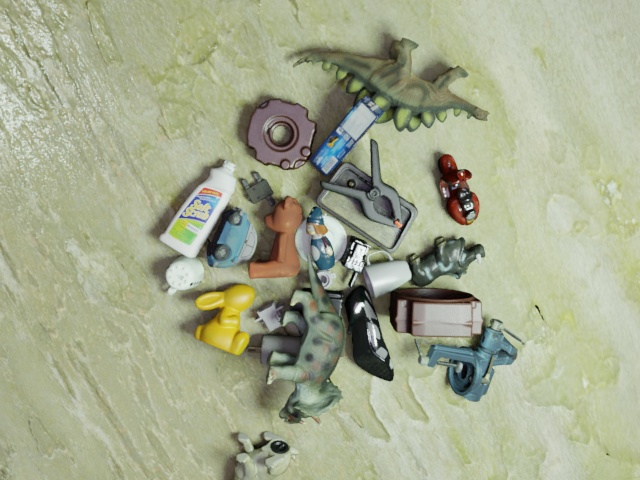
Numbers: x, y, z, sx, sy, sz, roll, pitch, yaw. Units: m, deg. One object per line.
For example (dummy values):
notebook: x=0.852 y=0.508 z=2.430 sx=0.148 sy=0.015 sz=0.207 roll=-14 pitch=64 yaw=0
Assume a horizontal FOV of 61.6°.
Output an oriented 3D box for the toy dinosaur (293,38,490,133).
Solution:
toy dinosaur: x=0.174 y=-0.370 z=1.269 sx=0.472 sy=0.105 sz=0.198 roll=26 pitch=99 yaw=3

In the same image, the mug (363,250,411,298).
mug: x=0.165 y=0.078 z=1.330 sx=0.107 sy=0.080 sz=0.109 roll=-16 pitch=78 yaw=-7

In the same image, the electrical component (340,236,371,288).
electrical component: x=0.080 y=0.054 z=1.325 sx=0.048 sy=0.075 sz=0.119 roll=22 pitch=99 yaw=-8

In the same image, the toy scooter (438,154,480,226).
toy scooter: x=0.333 y=-0.117 z=1.273 sx=0.075 sy=0.135 sz=0.183 roll=-21 pitch=96 yaw=2

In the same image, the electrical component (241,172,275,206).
electrical component: x=-0.153 y=-0.119 z=1.339 sx=0.063 sy=0.021 sz=0.094 roll=-30 pitch=95 yaw=4

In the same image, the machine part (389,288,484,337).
machine part: x=0.269 y=0.166 z=1.268 sx=0.202 sy=0.201 sz=0.087 roll=0 pitch=94 yaw=2

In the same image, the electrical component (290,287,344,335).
electrical component: x=-0.008 y=0.180 z=1.348 sx=0.134 sy=0.058 sz=0.114 roll=2 pitch=94 yaw=0

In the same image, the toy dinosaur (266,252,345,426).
toy dinosaur: x=-0.010 y=0.246 z=1.259 sx=0.192 sy=0.131 sz=0.404 roll=21 pitch=83 yaw=-10

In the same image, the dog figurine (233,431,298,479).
dog figurine: x=-0.150 y=0.606 z=1.383 sx=0.172 sy=0.121 sz=0.190 roll=7 pitch=110 yaw=3

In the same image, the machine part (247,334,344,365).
machine part: x=-0.062 y=0.279 z=1.348 sx=0.243 sy=0.079 sz=0.079 roll=3 pitch=96 yaw=2

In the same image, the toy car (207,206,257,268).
toy car: x=-0.209 y=0.004 z=1.321 sx=0.103 sy=0.109 sz=0.161 roll=27 pitch=84 yaw=-24

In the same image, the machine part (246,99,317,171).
machine part: x=-0.094 y=-0.256 z=1.307 sx=0.179 sy=0.056 sz=0.179 roll=0 pitch=94 yaw=2

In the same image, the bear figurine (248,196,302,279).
bear figurine: x=-0.106 y=-0.007 z=1.302 sx=0.132 sy=0.120 sz=0.195 roll=-3 pitch=94 yaw=5

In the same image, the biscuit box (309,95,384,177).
biscuit box: x=0.060 y=-0.241 z=1.262 sx=0.059 sy=0.063 sz=0.202 roll=43 pitch=124 yaw=-2

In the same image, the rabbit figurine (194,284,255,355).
rabbit figurine: x=-0.229 y=0.185 z=1.341 sx=0.162 sy=0.122 sz=0.173 roll=24 pitch=82 yaw=8

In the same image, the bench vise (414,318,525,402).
bench vise: x=0.356 y=0.287 z=1.310 sx=0.240 sy=0.129 sz=0.223 roll=12 pitch=115 yaw=-18

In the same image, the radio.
radio: x=0.117 y=-0.081 z=1.310 sx=0.229 sy=0.073 sz=0.131 roll=34 pitch=95 yaw=-2

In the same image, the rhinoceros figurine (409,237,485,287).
rhinoceros figurine: x=0.311 y=0.052 z=1.320 sx=0.190 sy=0.073 sz=0.112 roll=-25 pitch=94 yaw=4

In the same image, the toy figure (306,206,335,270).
toy figure: x=-0.001 y=-0.004 z=1.298 sx=0.064 sy=0.058 sz=0.154 roll=-6 pitch=108 yaw=28

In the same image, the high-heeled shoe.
high-heeled shoe: x=0.133 y=0.237 z=1.363 sx=0.086 sy=0.145 sz=0.248 roll=-13 pitch=127 yaw=32
